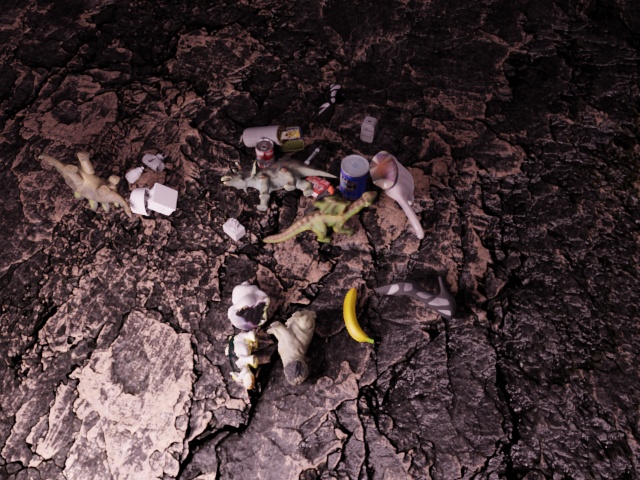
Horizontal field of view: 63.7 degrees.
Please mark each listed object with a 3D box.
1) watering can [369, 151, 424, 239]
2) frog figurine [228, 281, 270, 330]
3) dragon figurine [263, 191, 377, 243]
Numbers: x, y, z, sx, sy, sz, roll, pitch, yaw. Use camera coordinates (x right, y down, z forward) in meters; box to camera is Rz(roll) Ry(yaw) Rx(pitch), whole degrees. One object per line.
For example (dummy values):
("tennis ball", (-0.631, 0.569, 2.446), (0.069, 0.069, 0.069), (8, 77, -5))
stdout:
("watering can", (0.283, -0.181, 1.847), (0.103, 0.222, 0.355), (-30, 56, 26))
("frog figurine", (-0.231, 0.208, 1.633), (0.138, 0.121, 0.161), (-38, 28, -14))
("dragon figurine", (0.005, -0.088, 1.748), (0.412, 0.237, 0.124), (-15, 62, -14))
